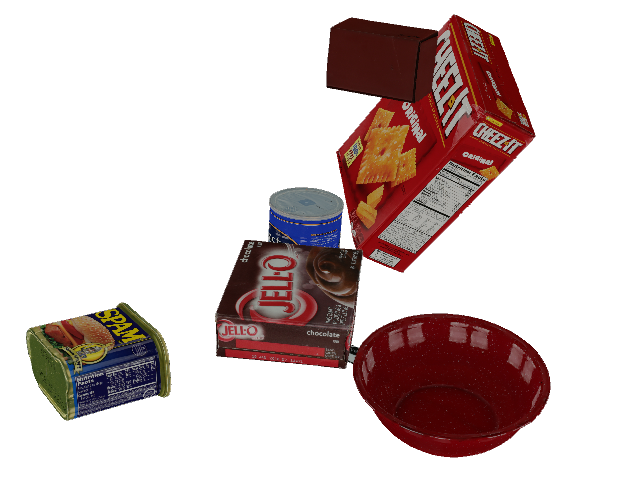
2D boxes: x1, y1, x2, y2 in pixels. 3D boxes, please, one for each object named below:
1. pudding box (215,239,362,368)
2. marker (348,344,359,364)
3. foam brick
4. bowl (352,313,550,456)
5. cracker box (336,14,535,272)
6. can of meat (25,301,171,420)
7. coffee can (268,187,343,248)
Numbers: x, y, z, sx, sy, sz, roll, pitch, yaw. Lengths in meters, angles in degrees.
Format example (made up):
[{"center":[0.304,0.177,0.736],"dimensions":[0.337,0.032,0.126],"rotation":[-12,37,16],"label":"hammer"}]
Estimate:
[{"center":[-0.020,0.042,0.747],"dimensions":[0.090,0.039,0.113],"rotation":[6,26,4],"label":"pudding box"},{"center":[0.028,0.114,1.087],"dimensions":[0.121,0.020,0.020],"rotation":[22,2,6],"label":"marker"},{"center":[0.050,-0.147,0.866],"dimensions":[0.078,0.051,0.052],"rotation":[13,24,19],"label":"foam brick"},{"center":[0.107,0.129,0.889],"dimensions":[0.162,0.055,0.162],"rotation":[1,33,-1],"label":"bowl"},{"center":[0.108,-0.099,1.094],"dimensions":[0.072,0.164,0.214],"rotation":[21,-51,-27],"label":"cracker box"},{"center":[-0.179,0.096,0.854],"dimensions":[0.083,0.057,0.102],"rotation":[-13,24,-29],"label":"can of meat"},{"center":[-0.023,0.009,1.490],"dimensions":[0.103,0.140,0.103],"rotation":[3,25,-2],"label":"coffee can"}]
